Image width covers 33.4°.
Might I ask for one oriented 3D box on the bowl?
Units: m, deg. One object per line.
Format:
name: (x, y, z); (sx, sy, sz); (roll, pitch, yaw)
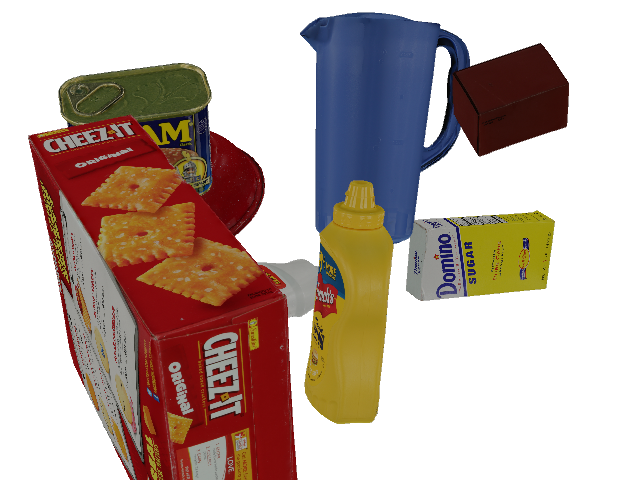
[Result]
bowl: (-0.137, -0.059, 1.019); (0.162, 0.162, 0.055); (0, -42, 13)

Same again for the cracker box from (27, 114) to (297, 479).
cracker box: (-0.086, 0.049, 0.574); (0.072, 0.164, 0.214); (-16, 35, -21)

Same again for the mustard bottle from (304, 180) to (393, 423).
mustard bottle: (0.025, 0.045, 0.870); (0.058, 0.192, 0.096); (1, 18, -13)

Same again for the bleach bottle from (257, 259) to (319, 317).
bleach bottle: (-0.099, 0.063, 1.229); (0.250, 0.068, 0.103); (-12, 35, -21)

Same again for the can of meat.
can of meat: (-0.127, -0.070, 0.753); (0.102, 0.084, 0.057); (-9, 44, -12)

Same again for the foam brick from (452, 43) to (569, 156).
foam brick: (0.150, -0.112, 0.846); (0.078, 0.051, 0.053); (-18, -37, -5)

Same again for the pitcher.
pitcher: (0.065, -0.122, 1.157); (0.149, 0.243, 0.144); (9, 12, 28)

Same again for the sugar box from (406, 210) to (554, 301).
sugar box: (0.193, 0.018, 1.287); (0.176, 0.093, 0.048); (-6, 21, -22)
